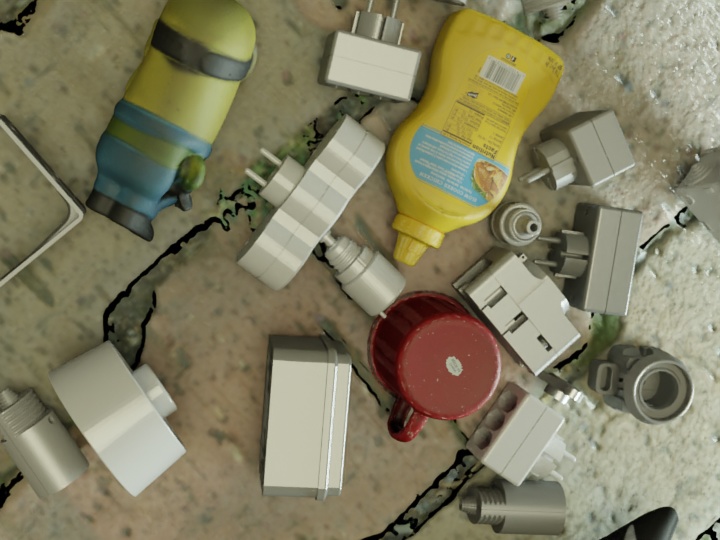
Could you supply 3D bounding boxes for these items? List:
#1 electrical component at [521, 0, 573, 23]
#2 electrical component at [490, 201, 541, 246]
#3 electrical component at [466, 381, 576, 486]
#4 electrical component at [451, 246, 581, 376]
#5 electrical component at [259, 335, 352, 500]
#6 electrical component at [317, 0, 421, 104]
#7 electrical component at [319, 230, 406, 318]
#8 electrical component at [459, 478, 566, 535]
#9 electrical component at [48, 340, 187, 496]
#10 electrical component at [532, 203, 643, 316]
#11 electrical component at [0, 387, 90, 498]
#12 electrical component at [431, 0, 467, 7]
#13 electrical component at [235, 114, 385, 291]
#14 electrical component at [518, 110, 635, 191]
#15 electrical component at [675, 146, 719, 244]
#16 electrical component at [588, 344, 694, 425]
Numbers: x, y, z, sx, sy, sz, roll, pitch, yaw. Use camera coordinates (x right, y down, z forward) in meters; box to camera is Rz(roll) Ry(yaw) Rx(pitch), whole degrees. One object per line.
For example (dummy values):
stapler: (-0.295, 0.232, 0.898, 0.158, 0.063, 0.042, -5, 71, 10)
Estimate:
electrical component: (0.139, -0.230, 0.820, 0.043, 0.043, 0.081, -19, 99, -8)
electrical component: (0.124, -0.035, 0.830, 0.035, 0.061, 0.035, -1, 97, -11)
electrical component: (0.138, 0.140, 0.860, 0.077, 0.047, 0.065, 35, 90, -12)
electrical component: (0.125, 0.028, 0.843, 0.056, 0.050, 0.089, -41, 101, -3)
electrical component: (-0.042, 0.109, 0.808, 0.057, 0.078, 0.113, 4, 96, -8)
electrical component: (0.011, -0.169, 0.801, 0.066, 0.047, 0.076, 12, 95, -11)
electrical component: (0.000, 0.000, 0.822, 0.078, 0.040, 0.040, 44, 87, -11)
electrical component: (0.120, 0.190, 0.864, 0.081, 0.043, 0.043, 5, 96, -11)
electrical component: (-0.167, 0.100, 0.772, 0.060, 0.108, 0.108, -35, 101, -11)
electrical component: (0.173, -0.011, 0.849, 0.076, 0.047, 0.083, 7, 95, -11)
electrical component: (-0.240, 0.122, 0.791, 0.043, 0.043, 0.081, -32, 101, -6)
electrical component: (0.051, -0.229, 0.787, 0.080, 0.080, 0.051, 17, 98, -12)
electrical component: (-0.050, -0.060, 0.800, 0.074, 0.052, 0.138, 37, 89, -12)
electrical component: (0.158, -0.086, 0.829, 0.077, 0.066, 0.047, -27, 100, -6)
electrical component: (0.309, -0.053, 0.845, 0.099, 0.100, 0.048, 46, 75, -12)
electrical component: (0.232, 0.092, 0.867, 0.078, 0.057, 0.058, 5, 95, -11)
